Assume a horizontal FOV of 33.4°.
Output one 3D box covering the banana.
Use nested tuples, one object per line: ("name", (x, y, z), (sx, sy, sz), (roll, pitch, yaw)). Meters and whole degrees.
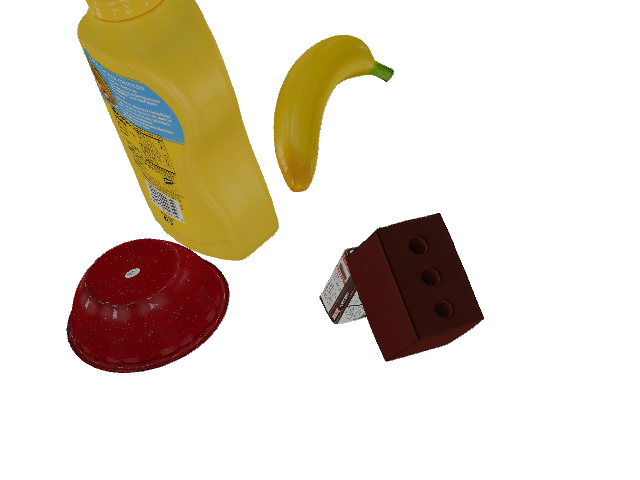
("banana", (0.003, -0.114, 0.844), (0.037, 0.069, 0.197), (-49, 4, 45))

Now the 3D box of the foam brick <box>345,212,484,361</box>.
("foam brick", (0.060, 0.031, 0.693), (0.052, 0.078, 0.051), (-14, -15, -30))

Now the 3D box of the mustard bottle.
("mustard bottle", (-0.082, -0.078, 0.571), (0.058, 0.191, 0.096), (-39, 50, -21))

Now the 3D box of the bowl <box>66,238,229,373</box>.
("bowl", (-0.171, 0.048, 1.011), (0.162, 0.055, 0.162), (-8, 41, 7))

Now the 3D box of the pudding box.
("pudding box", (0.065, 0.035, 1.048), (0.113, 0.039, 0.090), (-14, -29, -27))
